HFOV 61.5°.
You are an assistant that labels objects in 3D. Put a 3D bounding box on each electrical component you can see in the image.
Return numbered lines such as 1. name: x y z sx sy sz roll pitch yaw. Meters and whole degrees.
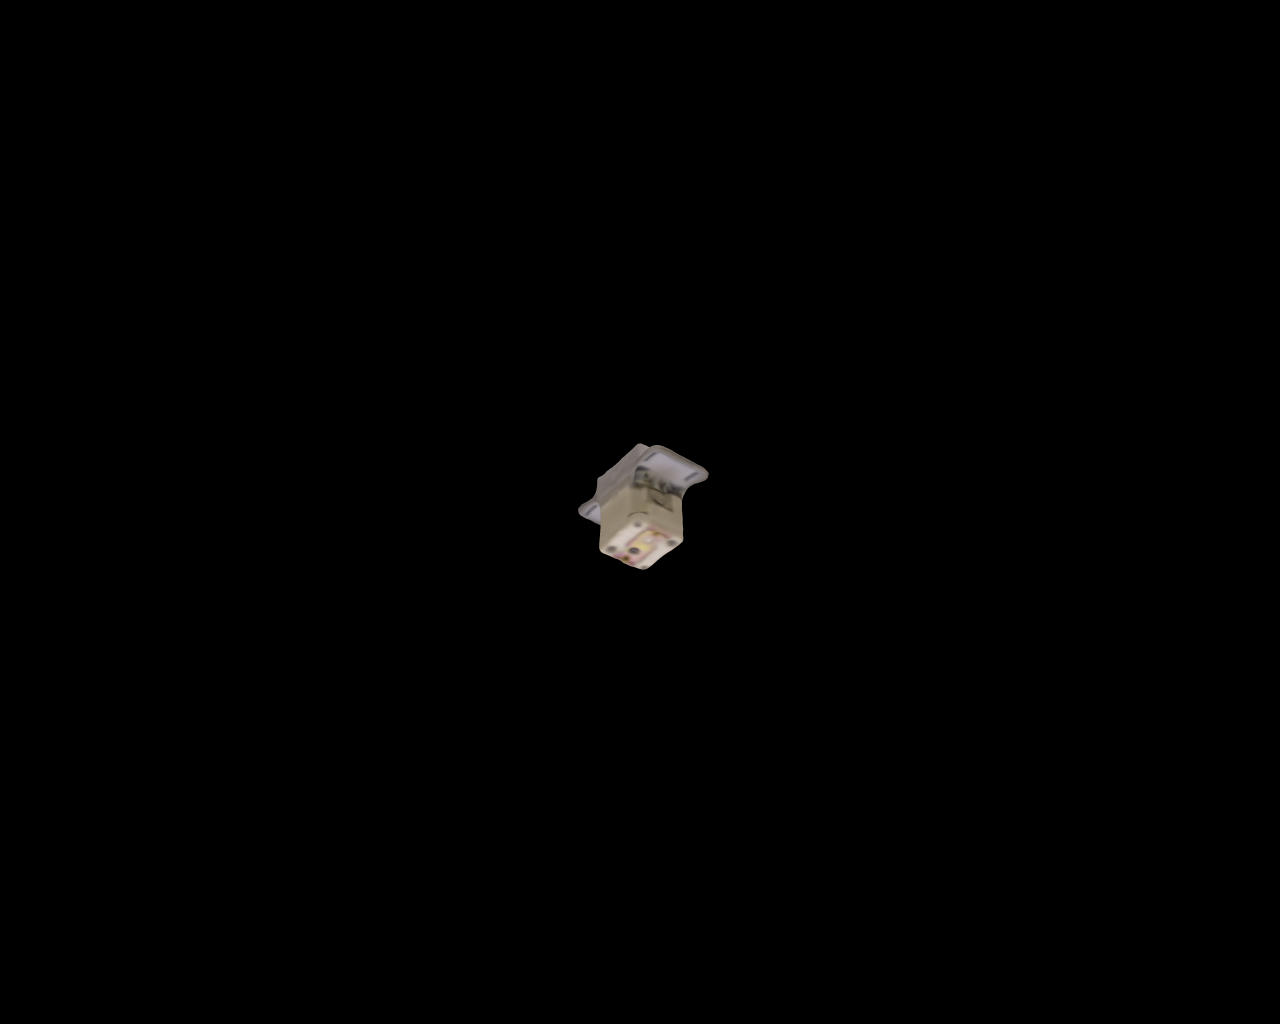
1. electrical component: 0.001 -0.003 0.650 0.042 0.064 0.081 25 -44 -28
